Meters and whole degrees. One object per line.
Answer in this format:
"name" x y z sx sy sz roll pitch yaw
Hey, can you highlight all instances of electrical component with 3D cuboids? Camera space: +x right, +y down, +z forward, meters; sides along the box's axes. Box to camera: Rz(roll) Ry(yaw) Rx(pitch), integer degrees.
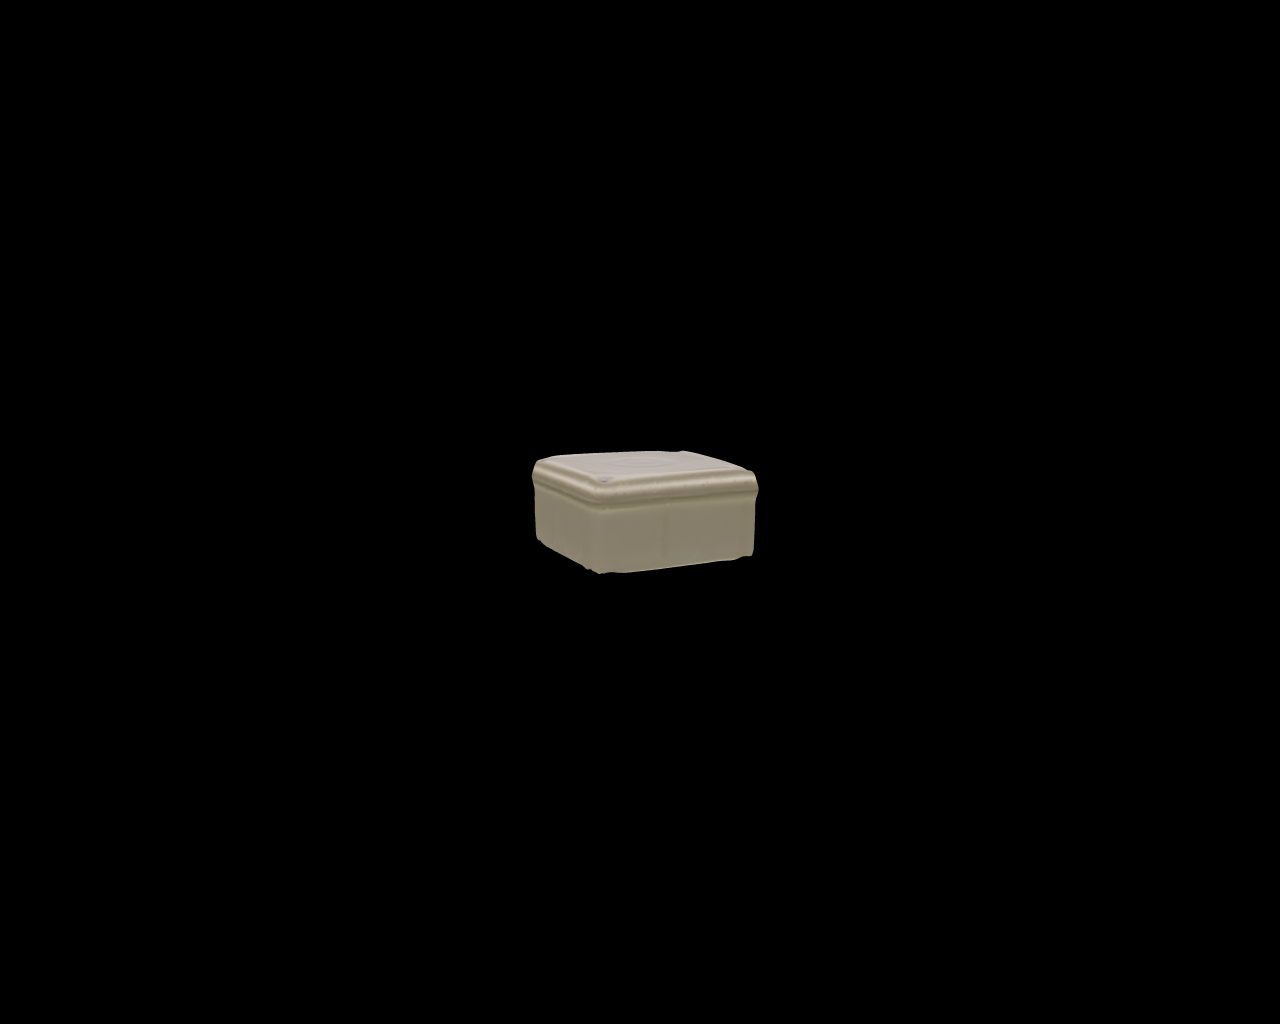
"electrical component" 0.001 -0.003 0.650 0.109 0.056 0.109 -5 12 -24
